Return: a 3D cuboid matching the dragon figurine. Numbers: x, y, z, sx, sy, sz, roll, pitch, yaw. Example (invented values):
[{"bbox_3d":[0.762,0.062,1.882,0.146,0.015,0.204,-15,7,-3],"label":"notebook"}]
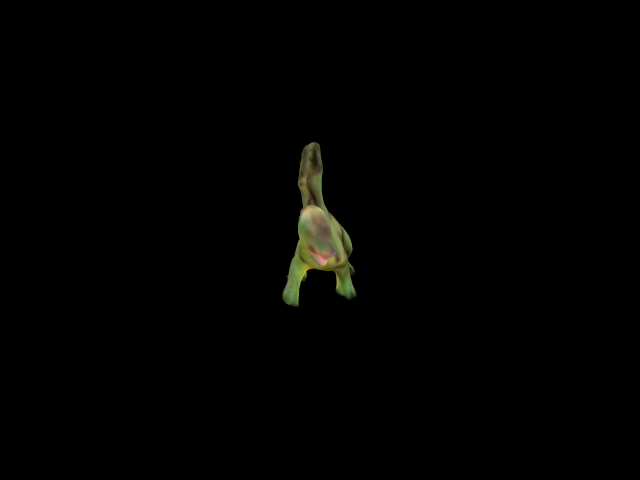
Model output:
[{"bbox_3d":[0.003,-0.043,0.850,0.122,0.238,0.417,0,23,0],"label":"dragon figurine"}]
